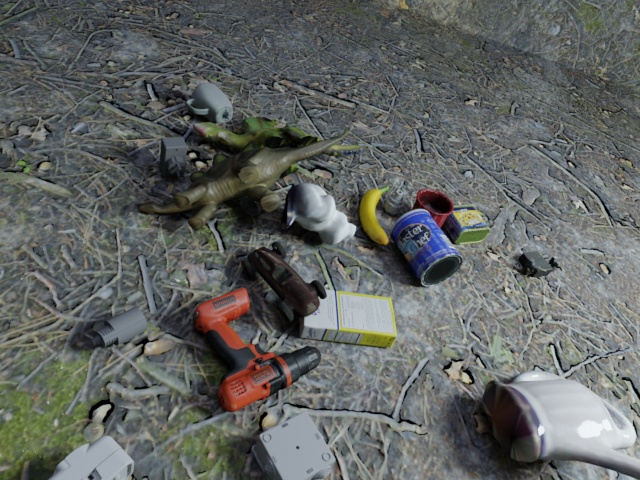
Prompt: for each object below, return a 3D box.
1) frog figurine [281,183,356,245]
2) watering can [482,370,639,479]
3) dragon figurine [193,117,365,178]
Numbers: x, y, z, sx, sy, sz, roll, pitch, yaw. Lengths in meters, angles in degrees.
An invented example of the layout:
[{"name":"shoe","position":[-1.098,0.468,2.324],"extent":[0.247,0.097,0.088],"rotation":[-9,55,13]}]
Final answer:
[{"name":"frog figurine","position":[0.003,-0.055,1.092],"extent":[0.159,0.125,0.135],"rotation":[8,-23,-11]},{"name":"watering can","position":[0.405,0.307,0.818],"extent":[0.224,0.103,0.352],"rotation":[0,16,-12]},{"name":"dragon figurine","position":[-0.112,-0.265,1.305],"extent":[0.412,0.119,0.247],"rotation":[-6,39,-28]}]
